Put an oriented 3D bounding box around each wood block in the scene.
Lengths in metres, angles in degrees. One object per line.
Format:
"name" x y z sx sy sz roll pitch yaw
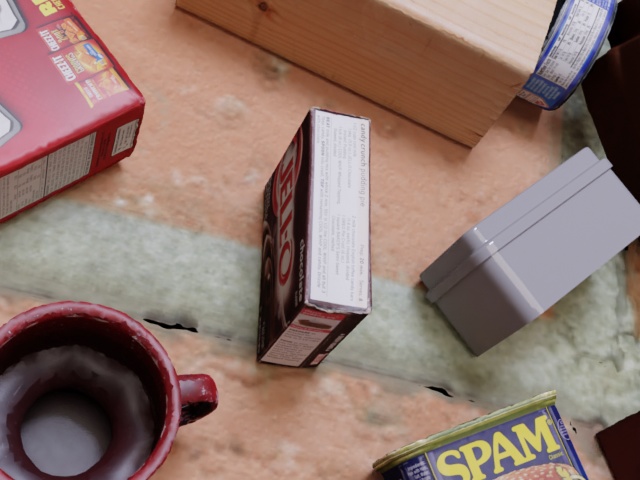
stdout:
"wood block" 0.030 -0.152 0.646 0.206 0.091 0.090 25 60 -4

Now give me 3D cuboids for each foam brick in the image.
"foam brick" 0.206 0.115 0.591 0.078 0.053 0.051 -11 68 -22

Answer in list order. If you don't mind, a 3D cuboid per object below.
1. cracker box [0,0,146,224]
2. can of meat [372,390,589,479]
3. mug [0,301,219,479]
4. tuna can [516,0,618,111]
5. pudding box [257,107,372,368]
"cracker box" -0.223 -0.072 0.542 0.213 0.072 0.164 -32 77 -26
"can of meat" 0.090 0.134 0.545 0.102 0.058 0.084 -16 73 -22
"mug" -0.105 0.084 0.495 0.117 0.082 0.093 -11 69 -21
"tuna can" 0.150 -0.125 0.672 0.033 0.086 0.086 25 60 -6
"pudding box" -0.004 0.001 0.561 0.039 0.090 0.113 7 64 -15
